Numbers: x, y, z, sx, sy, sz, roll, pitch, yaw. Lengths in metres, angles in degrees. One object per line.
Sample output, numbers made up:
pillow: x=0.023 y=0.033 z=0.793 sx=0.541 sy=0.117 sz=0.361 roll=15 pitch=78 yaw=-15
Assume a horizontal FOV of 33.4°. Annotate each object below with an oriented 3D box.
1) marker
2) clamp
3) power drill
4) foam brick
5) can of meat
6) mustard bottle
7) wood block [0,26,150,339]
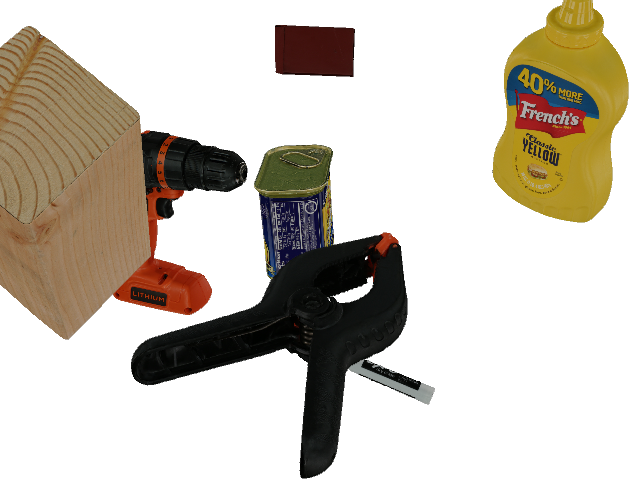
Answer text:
marker: x=0.060 y=0.139 z=1.115 sx=0.121 sy=0.020 sz=0.020 roll=22 pitch=4 yaw=9
clamp: x=0.000 y=0.054 z=0.566 sx=0.120 sy=0.039 sz=0.171 roll=36 pitch=52 yaw=28
power drill: x=-0.155 y=-0.020 z=1.081 sx=0.185 sy=0.188 sz=0.057 roll=11 pitch=30 yaw=22
foam brick: x=-0.007 y=-0.200 z=1.128 sx=0.078 sy=0.051 sz=0.053 roll=0 pitch=12 yaw=-11
can of meat: x=-0.018 y=-0.022 z=0.875 sx=0.057 sy=0.084 sz=0.102 roll=-2 pitch=25 yaw=6
mustard bottle: x=0.187 y=-0.107 z=0.823 sx=0.096 sy=0.192 sz=0.058 roll=30 pitch=53 yaw=29
wood block: x=-0.171 y=-0.026 z=0.670 sx=0.090 sy=0.090 sz=0.206 roll=39 pitch=-21 yaw=10
